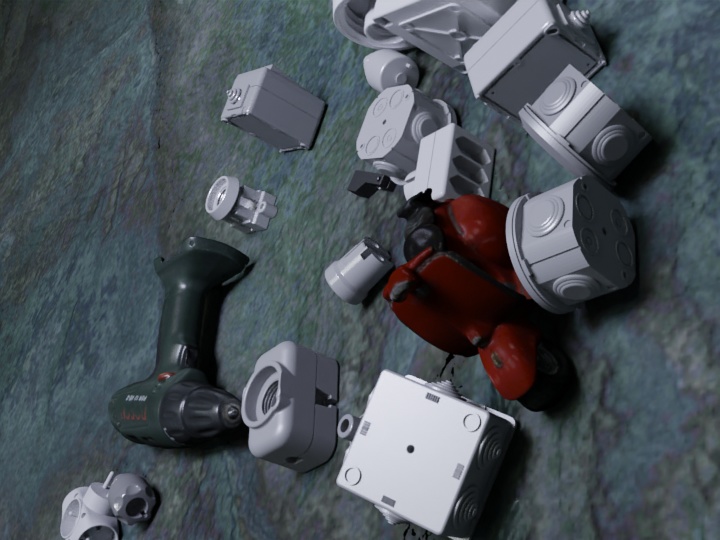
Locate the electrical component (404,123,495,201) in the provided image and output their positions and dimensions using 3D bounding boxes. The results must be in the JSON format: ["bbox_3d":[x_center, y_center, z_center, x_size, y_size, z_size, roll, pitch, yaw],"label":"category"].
[{"bbox_3d":[0.061,-0.066,0.849,0.077,0.047,0.065,-22,50,49],"label":"electrical component"}]

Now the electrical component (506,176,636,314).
[{"bbox_3d":[0.133,-0.016,0.676,0.051,0.080,0.080,-23,50,41],"label":"electrical component"}]

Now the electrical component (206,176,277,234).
[{"bbox_3d":[-0.126,-0.067,1.115,0.066,0.055,0.048,-8,62,54],"label":"electrical component"}]

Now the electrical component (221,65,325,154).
[{"bbox_3d":[-0.093,-0.168,1.099,0.062,0.096,0.061,1,69,56],"label":"electrical component"}]

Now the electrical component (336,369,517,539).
[{"bbox_3d":[0.042,0.120,0.707,0.100,0.048,0.099,20,84,30],"label":"electrical component"}]

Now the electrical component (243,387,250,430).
[{"bbox_3d":[-0.084,0.127,0.936,0.035,0.035,0.061,-40,41,34],"label":"electrical component"}]

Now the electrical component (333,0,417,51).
[{"bbox_3d":[0.026,-0.239,0.970,0.108,0.108,0.060,-20,59,49],"label":"electrical component"}]

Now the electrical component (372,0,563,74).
[{"bbox_3d":[0.085,-0.211,0.858,0.109,0.109,0.056,-5,67,55],"label":"electrical component"}]

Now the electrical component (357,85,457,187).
[{"bbox_3d":[0.039,-0.114,0.910,0.080,0.051,0.080,-35,42,39],"label":"electrical component"}]

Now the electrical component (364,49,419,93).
[{"bbox_3d":[0.024,-0.184,0.993,0.040,0.040,0.078,-59,32,9],"label":"electrical component"}]

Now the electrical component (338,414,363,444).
[{"bbox_3d":[0.013,0.121,0.770,0.043,0.062,0.043,-35,41,38],"label":"electrical component"}]

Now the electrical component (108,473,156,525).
[{"bbox_3d":[-0.231,0.224,1.074,0.043,0.043,0.062,-63,30,2],"label":"electrical component"}]

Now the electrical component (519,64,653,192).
[{"bbox_3d":[0.148,-0.092,0.708,0.051,0.080,0.080,-48,34,15],"label":"electrical component"}]

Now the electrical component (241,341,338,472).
[{"bbox_3d":[-0.058,0.110,0.884,0.054,0.059,0.095,-34,43,40],"label":"electrical component"}]

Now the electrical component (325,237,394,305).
[{"bbox_3d":[0.000,0.000,0.899,0.046,0.040,0.040,-44,36,20],"label":"electrical component"}]

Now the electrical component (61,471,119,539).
[{"bbox_3d":[-0.273,0.248,1.118,0.079,0.044,0.077,-61,31,6],"label":"electrical component"}]

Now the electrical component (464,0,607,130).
[{"bbox_3d":[0.132,-0.162,0.797,0.096,0.062,0.061,-43,37,30],"label":"electrical component"}]
